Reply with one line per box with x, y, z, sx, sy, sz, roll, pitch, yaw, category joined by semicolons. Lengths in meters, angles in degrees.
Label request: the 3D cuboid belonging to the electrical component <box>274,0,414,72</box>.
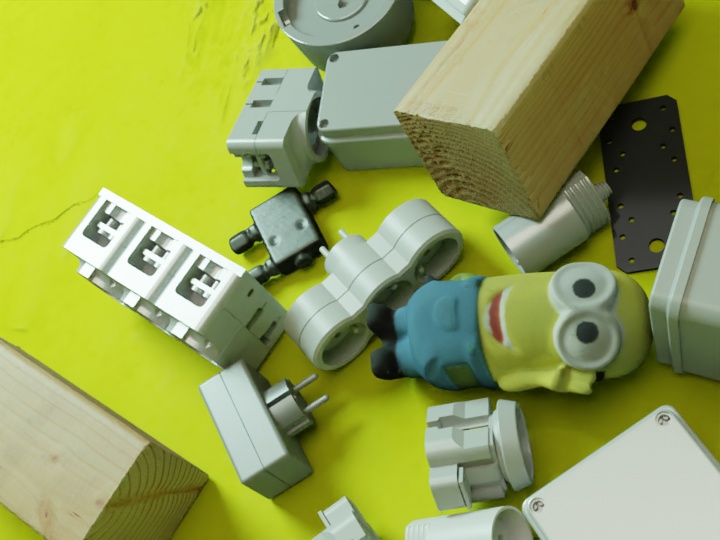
-0.008;-0.208;0.868;0.108;0.060;0.108;-9;63;18;electrical component

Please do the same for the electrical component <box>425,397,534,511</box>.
0.076;0.113;0.678;0.057;0.058;0.078;-12;29;14;electrical component

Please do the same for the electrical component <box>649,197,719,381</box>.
0.213;0.015;0.643;0.057;0.113;0.078;15;72;23;electrical component

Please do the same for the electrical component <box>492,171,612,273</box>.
0.136;-0.034;0.737;0.081;0.043;0.043;-34;58;3;electrical component

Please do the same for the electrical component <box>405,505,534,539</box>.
0.061;0.171;0.660;0.081;0.043;0.043;-20;57;39;electrical component

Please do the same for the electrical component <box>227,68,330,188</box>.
-0.056;-0.111;0.834;0.056;0.050;0.089;2;50;22;electrical component

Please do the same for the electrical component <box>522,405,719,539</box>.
0.170;0.155;0.625;0.109;0.056;0.108;-35;58;2;electrical component

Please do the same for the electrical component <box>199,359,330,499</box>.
-0.057;0.100;0.745;0.076;0.047;0.083;-33;58;3;electrical component

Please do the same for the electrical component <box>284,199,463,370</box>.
0.000;0.000;0.769;0.138;0.052;0.073;-43;58;-2;electrical component

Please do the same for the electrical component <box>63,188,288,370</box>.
-0.137;0.012;0.794;0.150;0.089;0.061;28;78;30;electrical component

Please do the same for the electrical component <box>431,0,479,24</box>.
0.099;-0.217;0.820;0.061;0.096;0.061;48;116;32;electrical component

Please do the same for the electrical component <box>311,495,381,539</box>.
-0.010;0.192;0.678;0.057;0.058;0.078;-36;59;-1;electrical component

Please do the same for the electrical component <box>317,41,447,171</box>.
0.030;-0.124;0.814;0.113;0.057;0.078;-2;65;21;electrical component
